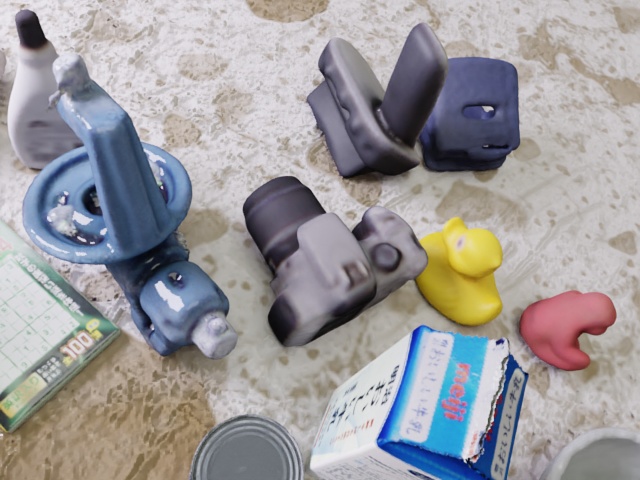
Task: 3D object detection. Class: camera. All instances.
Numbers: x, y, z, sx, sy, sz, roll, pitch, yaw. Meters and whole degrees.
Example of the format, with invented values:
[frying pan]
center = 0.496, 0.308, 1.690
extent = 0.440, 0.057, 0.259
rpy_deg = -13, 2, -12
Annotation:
[camera]
center = 0.005, 0.002, 0.506
extent = 0.143, 0.100, 0.136
rpy_deg = -26, 75, -25

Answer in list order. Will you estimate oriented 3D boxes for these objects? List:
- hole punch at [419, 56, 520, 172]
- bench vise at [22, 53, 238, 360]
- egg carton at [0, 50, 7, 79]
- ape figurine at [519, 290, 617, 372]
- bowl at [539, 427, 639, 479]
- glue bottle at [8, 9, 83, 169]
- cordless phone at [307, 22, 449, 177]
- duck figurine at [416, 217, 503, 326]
[hole punch]
center = 0.165, -0.134, 0.621
extent = 0.109, 0.091, 0.101
rpy_deg = -5, 67, -17
[bench vise]
center = -0.122, -0.019, 0.412
extent = 0.207, 0.219, 0.122
rpy_deg = 33, 61, 2
[egg carton]
center = -0.351, -0.132, 0.487
extent = 0.107, 0.069, 0.150
rpy_deg = 27, 61, -2
[ape figurine]
center = 0.241, 0.078, 0.541
extent = 0.076, 0.092, 0.078
rpy_deg = 32, 61, 1
[bowl]
center = 0.237, 0.245, 0.471
extent = 0.168, 0.074, 0.167
rpy_deg = 6, 64, -13
[glue bottle]
center = -0.215, -0.115, 0.458
extent = 0.078, 0.173, 0.037
rpy_deg = -2, 66, -16
[cordless phone]
center = 0.063, -0.157, 0.549
extent = 0.094, 0.185, 0.147
rpy_deg = -20, 72, -23
[duck figurine]
center = 0.142, 0.026, 0.541
extent = 0.078, 0.086, 0.104
rpy_deg = -26, 75, -25
